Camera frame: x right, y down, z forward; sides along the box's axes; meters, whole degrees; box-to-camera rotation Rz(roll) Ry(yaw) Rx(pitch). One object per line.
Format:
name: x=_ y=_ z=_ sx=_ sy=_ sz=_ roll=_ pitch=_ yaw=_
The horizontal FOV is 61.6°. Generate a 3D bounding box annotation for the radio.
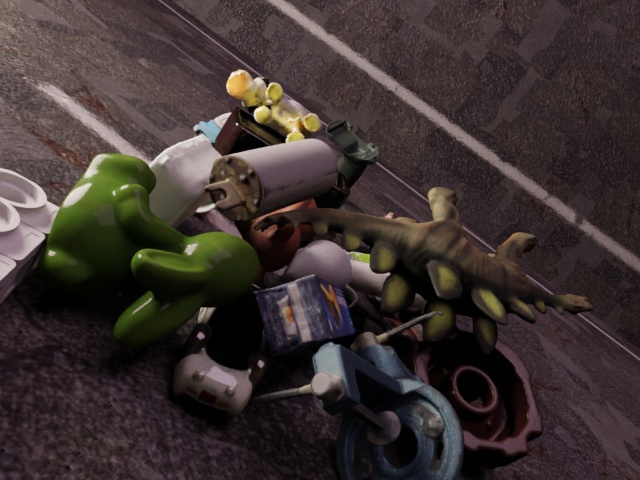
radio: x=-0.062 y=-0.123 z=0.898 sx=0.229 sy=0.073 sz=0.131 roll=29 pitch=18 yaw=-17

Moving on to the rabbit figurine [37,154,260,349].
rabbit figurine: x=-0.136 y=0.011 z=0.466 sx=0.170 sy=0.121 sz=0.159 roll=14 pitch=22 yaw=-8

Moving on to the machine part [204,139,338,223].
machine part: x=-0.050 y=-0.077 z=0.648 sx=0.079 sy=0.079 sz=0.243 roll=41 pitch=33 yaw=15

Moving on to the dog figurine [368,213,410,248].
dog figurine: x=0.146 y=-0.002 z=1.109 sx=0.191 sy=0.108 sz=0.219 roll=48 pitch=4 yaw=-32

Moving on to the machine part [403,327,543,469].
machine part: x=0.182 y=0.190 z=0.659 sx=0.179 sy=0.056 sz=0.179 roll=13 pitch=45 yaw=-13

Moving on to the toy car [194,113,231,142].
toy car: x=-0.159 y=-0.192 z=1.043 sx=0.162 sy=0.103 sz=0.109 roll=42 pitch=17 yaw=11

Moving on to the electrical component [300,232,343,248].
electrical component: x=-0.001 y=-0.003 z=0.885 sx=0.078 sy=0.045 sz=0.102 roll=31 pitch=-19 yaw=-34

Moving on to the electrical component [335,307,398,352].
electrical component: x=0.054 y=0.139 z=0.675 sx=0.075 sy=0.047 sz=0.119 roll=37 pitch=16 yaw=5

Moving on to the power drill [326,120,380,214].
power drill: x=0.011 y=-0.127 z=1.044 sx=0.232 sy=0.207 sz=0.086 roll=41 pitch=37 yaw=13

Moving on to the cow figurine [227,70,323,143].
cow figurine: x=-0.075 y=-0.221 z=0.898 sx=0.167 sy=0.068 sz=0.098 roll=37 pitch=11 yaw=-6

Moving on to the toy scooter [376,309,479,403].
toy scooter: x=0.163 y=0.157 z=0.796 sx=0.184 sy=0.075 sz=0.135 roll=31 pitch=16 yaw=-1

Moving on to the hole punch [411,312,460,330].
hole punch: x=0.204 y=0.123 z=0.969 sx=0.116 sy=0.092 sz=0.142 roll=-2 pitch=30 yaw=-8

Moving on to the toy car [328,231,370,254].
toy car: x=0.022 y=-0.005 z=0.980 sx=0.202 sy=0.053 sz=0.089 roll=38 pitch=-1 yaw=6

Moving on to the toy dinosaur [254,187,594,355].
toy dinosaur: x=0.149 y=0.027 z=0.682 sx=0.471 sy=0.105 sz=0.199 roll=19 pitch=40 yaw=-10

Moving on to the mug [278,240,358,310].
mug: x=-0.004 y=0.062 z=0.728 sx=0.109 sy=0.081 sz=0.107 roll=45 pitch=30 yaw=8

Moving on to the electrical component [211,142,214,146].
electrical component: x=-0.155 y=-0.113 z=0.921 sx=0.115 sy=0.058 sz=0.134 roll=45 pitch=19 yaw=19

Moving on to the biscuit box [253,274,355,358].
biscuit box: x=-0.007 y=0.080 z=0.560 sx=0.202 sy=0.059 sz=0.063 roll=43 pitch=29 yaw=-78

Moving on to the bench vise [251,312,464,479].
bench vise: x=0.056 y=0.150 z=0.493 sx=0.240 sy=0.129 sz=0.224 roll=45 pitch=27 yaw=-43

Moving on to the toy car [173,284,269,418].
toy car: x=-0.087 y=0.091 z=0.522 sx=0.073 sy=0.056 sz=0.202 roll=26 pitch=17 yaw=-9

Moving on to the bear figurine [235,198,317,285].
bear figurine: x=-0.076 y=-0.024 z=0.745 sx=0.132 sy=0.120 sz=0.196 roll=34 pitch=22 yaw=5
